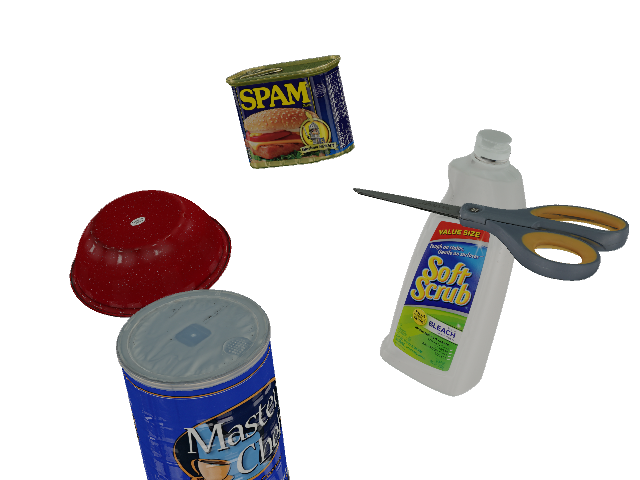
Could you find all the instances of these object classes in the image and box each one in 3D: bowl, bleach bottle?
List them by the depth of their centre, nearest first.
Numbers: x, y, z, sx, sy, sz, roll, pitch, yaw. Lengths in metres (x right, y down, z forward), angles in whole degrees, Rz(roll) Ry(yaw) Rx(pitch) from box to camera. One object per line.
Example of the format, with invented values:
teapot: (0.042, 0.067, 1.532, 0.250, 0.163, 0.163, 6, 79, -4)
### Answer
bleach bottle: (0.125, 0.016, 0.971, 0.103, 0.251, 0.067, 28, 35, 30)
bowl: (-0.170, 0.000, 1.031, 0.162, 0.055, 0.162, -6, 40, 5)

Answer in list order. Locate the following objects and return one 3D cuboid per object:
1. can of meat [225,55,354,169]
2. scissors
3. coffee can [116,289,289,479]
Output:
can of meat: (-0.025, -0.113, 0.951, 0.102, 0.084, 0.057, -4, 20, 27)
scissors: (0.114, -0.007, 0.753, 0.202, 0.016, 0.096, 5, 30, 12)
coffee can: (-0.079, 0.120, 0.742, 0.103, 0.140, 0.103, -4, 32, 2)
